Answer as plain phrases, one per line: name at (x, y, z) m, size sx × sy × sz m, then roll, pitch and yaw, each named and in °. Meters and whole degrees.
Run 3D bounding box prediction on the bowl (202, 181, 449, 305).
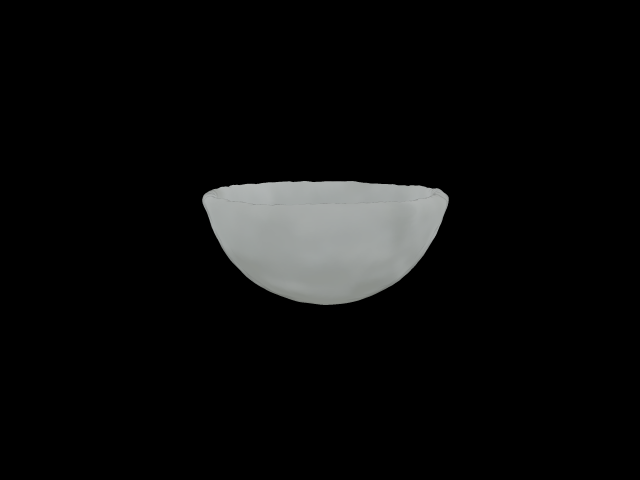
bowl at (0.004, 0.001, 0.400) m, size 0.167 × 0.075 × 0.167 m, roll 0°, pitch 11°, yaw 0°
